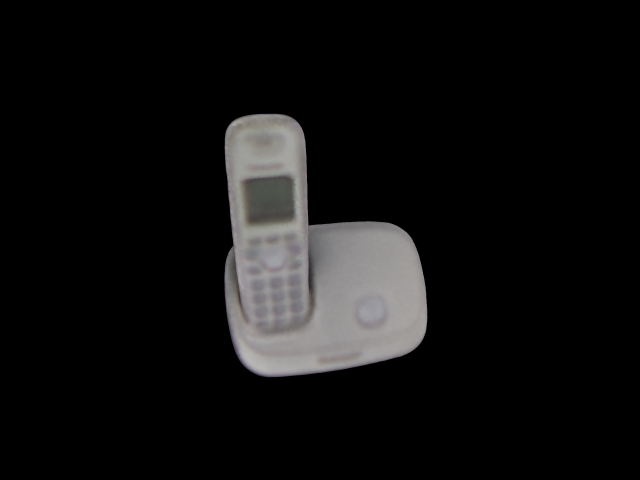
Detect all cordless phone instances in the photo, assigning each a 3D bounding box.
[{"bbox_3d":[0.004,0.001,0.400,0.148,0.185,0.094,-8,35,-11],"label":"cordless phone"}]
